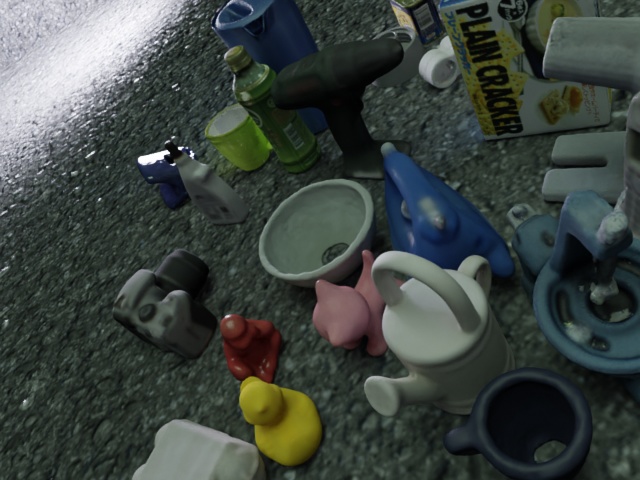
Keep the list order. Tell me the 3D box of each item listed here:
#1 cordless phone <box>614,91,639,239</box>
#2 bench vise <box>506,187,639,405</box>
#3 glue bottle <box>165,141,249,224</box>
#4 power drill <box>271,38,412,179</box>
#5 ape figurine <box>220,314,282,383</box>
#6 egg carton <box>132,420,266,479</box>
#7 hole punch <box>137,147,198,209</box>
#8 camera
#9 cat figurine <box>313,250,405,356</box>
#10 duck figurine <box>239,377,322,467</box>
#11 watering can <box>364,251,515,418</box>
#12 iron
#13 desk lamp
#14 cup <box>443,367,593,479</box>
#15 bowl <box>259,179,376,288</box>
[{"bbox_3d":[0.319,-0.034,0.498,0.094,0.186,0.147,-36,41,1],"label":"cordless phone"},{"bbox_3d":[0.212,0.026,0.488,0.121,0.220,0.206,-44,42,-9],"label":"bench vise"},{"bbox_3d":[-0.185,-0.091,0.899,0.077,0.174,0.037,-1,52,34],"label":"glue bottle"},{"bbox_3d":[0.047,-0.182,0.799,0.228,0.209,0.076,7,57,38],"label":"power drill"},{"bbox_3d":[-0.090,0.125,0.697,0.078,0.092,0.076,-43,42,-8],"label":"ape figurine"},{"bbox_3d":[-0.133,0.259,0.620,0.149,0.070,0.107,4,55,36],"label":"egg carton"},{"bbox_3d":[-0.271,-0.130,1.056,0.101,0.091,0.108,-39,41,-3],"label":"hole punch"},{"bbox_3d":[-0.214,0.079,0.816,0.142,0.101,0.137,9,58,39],"label":"camera"},{"bbox_3d":[0.039,0.072,0.640,0.067,0.118,0.128,8,57,38],"label":"cat figurine"},{"bbox_3d":[-0.050,0.188,0.617,0.077,0.086,0.104,-43,42,-7],"label":"duck figurine"},{"bbox_3d":[0.107,0.083,0.526,0.100,0.195,0.173,-5,50,31],"label":"watering can"},{"bbox_3d":[0.117,-0.045,0.677,0.118,0.142,0.257,-31,42,6],"label":"iron"},{"bbox_3d":[0.315,-0.135,0.572,0.202,0.214,0.118,3,55,36],"label":"desk lamp"},{"bbox_3d":[0.170,0.171,0.478,0.117,0.095,0.091,-21,43,16],"label":"cup"},{"bbox_3d":[0.007,0.003,0.758,0.167,0.075,0.167,-18,44,19],"label":"bowl"}]
